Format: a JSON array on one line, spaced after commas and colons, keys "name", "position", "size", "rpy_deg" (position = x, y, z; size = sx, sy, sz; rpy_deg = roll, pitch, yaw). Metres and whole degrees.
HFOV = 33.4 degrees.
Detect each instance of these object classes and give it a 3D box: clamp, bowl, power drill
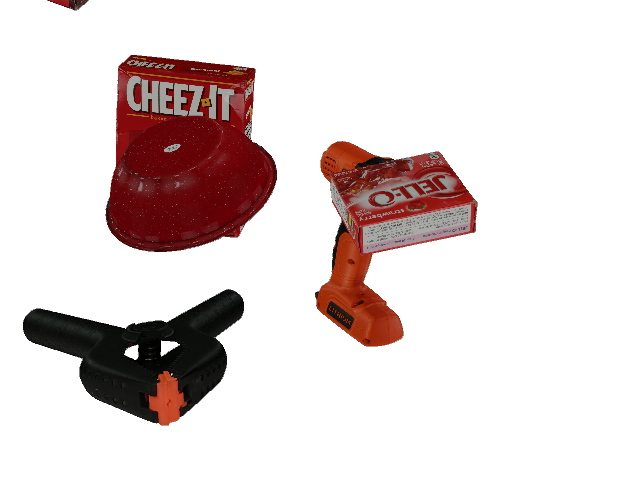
[{"name": "clamp", "position": [-0.108, 0.073, 0.729], "size": [0.164, 0.036, 0.210], "rpy_deg": [-8, 14, -21]}, {"name": "bowl", "position": [-0.123, -0.063, 0.948], "size": [0.162, 0.055, 0.162], "rpy_deg": [-10, 40, 9]}, {"name": "power drill", "position": [0.059, 0.009, 1.081], "size": [0.057, 0.188, 0.185], "rpy_deg": [-8, 27, -32]}]

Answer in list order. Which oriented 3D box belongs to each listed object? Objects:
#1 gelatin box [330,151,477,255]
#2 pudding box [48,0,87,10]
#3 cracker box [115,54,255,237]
[{"name": "gelatin box", "position": [0.059, -0.028, 0.769], "size": [0.089, 0.030, 0.073], "rpy_deg": [-12, 36, -10]}, {"name": "pudding box", "position": [-0.197, -0.223, 0.802], "size": [0.090, 0.039, 0.113], "rpy_deg": [20, 38, 6]}, {"name": "cracker box", "position": [-0.174, -0.117, 1.357], "size": [0.164, 0.214, 0.072], "rpy_deg": [7, 23, 3]}]
